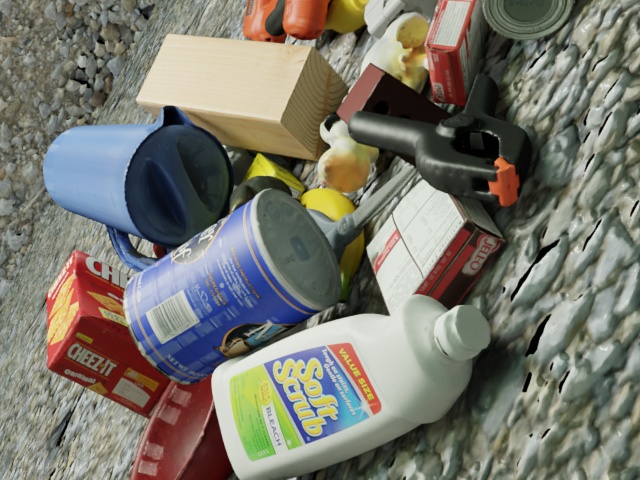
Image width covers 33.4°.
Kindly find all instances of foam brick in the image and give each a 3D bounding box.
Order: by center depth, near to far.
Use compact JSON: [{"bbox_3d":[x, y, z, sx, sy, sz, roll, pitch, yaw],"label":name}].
[{"bbox_3d":[0.063,-0.102,0.878,0.053,0.078,0.051,-58,19,11],"label":"foam brick"}]

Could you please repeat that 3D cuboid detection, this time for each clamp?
[{"bbox_3d":[0.106,-0.075,0.761,0.120,0.039,0.172,-28,35,-13],"label":"clamp"}]

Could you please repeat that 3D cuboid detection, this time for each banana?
[{"bbox_3d":[0.004,-0.013,0.960,0.070,0.037,0.198,-57,20,11],"label":"banana"}]

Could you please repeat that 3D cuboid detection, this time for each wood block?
[{"bbox_3d":[-0.084,-0.155,1.148,0.206,0.090,0.091,12,72,36],"label":"wood block"}]

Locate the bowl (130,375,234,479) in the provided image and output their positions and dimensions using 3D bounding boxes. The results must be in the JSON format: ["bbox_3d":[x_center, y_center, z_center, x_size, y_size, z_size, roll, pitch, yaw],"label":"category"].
[{"bbox_3d":[-0.108,0.177,0.954,0.162,0.055,0.162,-50,23,29],"label":"bowl"}]

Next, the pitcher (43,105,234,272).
[{"bbox_3d":[-0.215,-0.060,1.203,0.243,0.145,0.149,11,61,52],"label":"pitcher"}]

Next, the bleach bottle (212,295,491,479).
[{"bbox_3d":[0.019,0.092,0.721,0.251,0.067,0.102,-35,64,48],"label":"bleach bottle"}]

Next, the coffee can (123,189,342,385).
[{"bbox_3d":[-0.068,0.038,0.835,0.140,0.102,0.103,-31,32,24],"label":"coffee can"}]

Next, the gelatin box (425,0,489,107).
[{"bbox_3d":[0.111,-0.164,0.857,0.073,0.030,0.089,68,-143,-59],"label":"gelatin box"}]

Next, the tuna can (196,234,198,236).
[{"bbox_3d":[-0.100,0.031,1.085,0.086,0.086,0.034,-56,19,13],"label":"tuna can"}]

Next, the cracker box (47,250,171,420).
[{"bbox_3d":[-0.198,0.101,1.113,0.072,0.164,0.214,-56,21,8],"label":"cracker box"}]

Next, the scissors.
[{"bbox_3d":[0.016,-0.021,0.863,0.202,0.016,0.096,-58,40,40],"label":"scissors"}]

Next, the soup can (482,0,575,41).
[{"bbox_3d":[0.156,-0.208,0.807,0.069,0.068,0.102,-43,28,41],"label":"soup can"}]

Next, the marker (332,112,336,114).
[{"bbox_3d":[0.034,-0.115,1.051,0.020,0.020,0.121,-62,20,-2],"label":"marker"}]

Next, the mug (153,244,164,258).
[{"bbox_3d":[-0.140,-0.016,1.258,0.117,0.093,0.081,-10,53,28],"label":"mug"}]

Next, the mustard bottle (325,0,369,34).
[{"bbox_3d":[0.034,-0.284,1.216,0.096,0.058,0.192,-60,20,6],"label":"mustard bottle"}]

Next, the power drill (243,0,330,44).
[{"bbox_3d":[-0.031,-0.307,1.232,0.188,0.057,0.184,170,111,-71],"label":"power drill"}]

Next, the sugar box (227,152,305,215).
[{"bbox_3d":[-0.085,-0.001,1.150,0.176,0.048,0.093,-57,21,7],"label":"sugar box"}]

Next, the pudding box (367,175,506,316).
[{"bbox_3d":[0.079,0.005,0.757,0.090,0.039,0.113,-55,23,18],"label":"pudding box"}]
